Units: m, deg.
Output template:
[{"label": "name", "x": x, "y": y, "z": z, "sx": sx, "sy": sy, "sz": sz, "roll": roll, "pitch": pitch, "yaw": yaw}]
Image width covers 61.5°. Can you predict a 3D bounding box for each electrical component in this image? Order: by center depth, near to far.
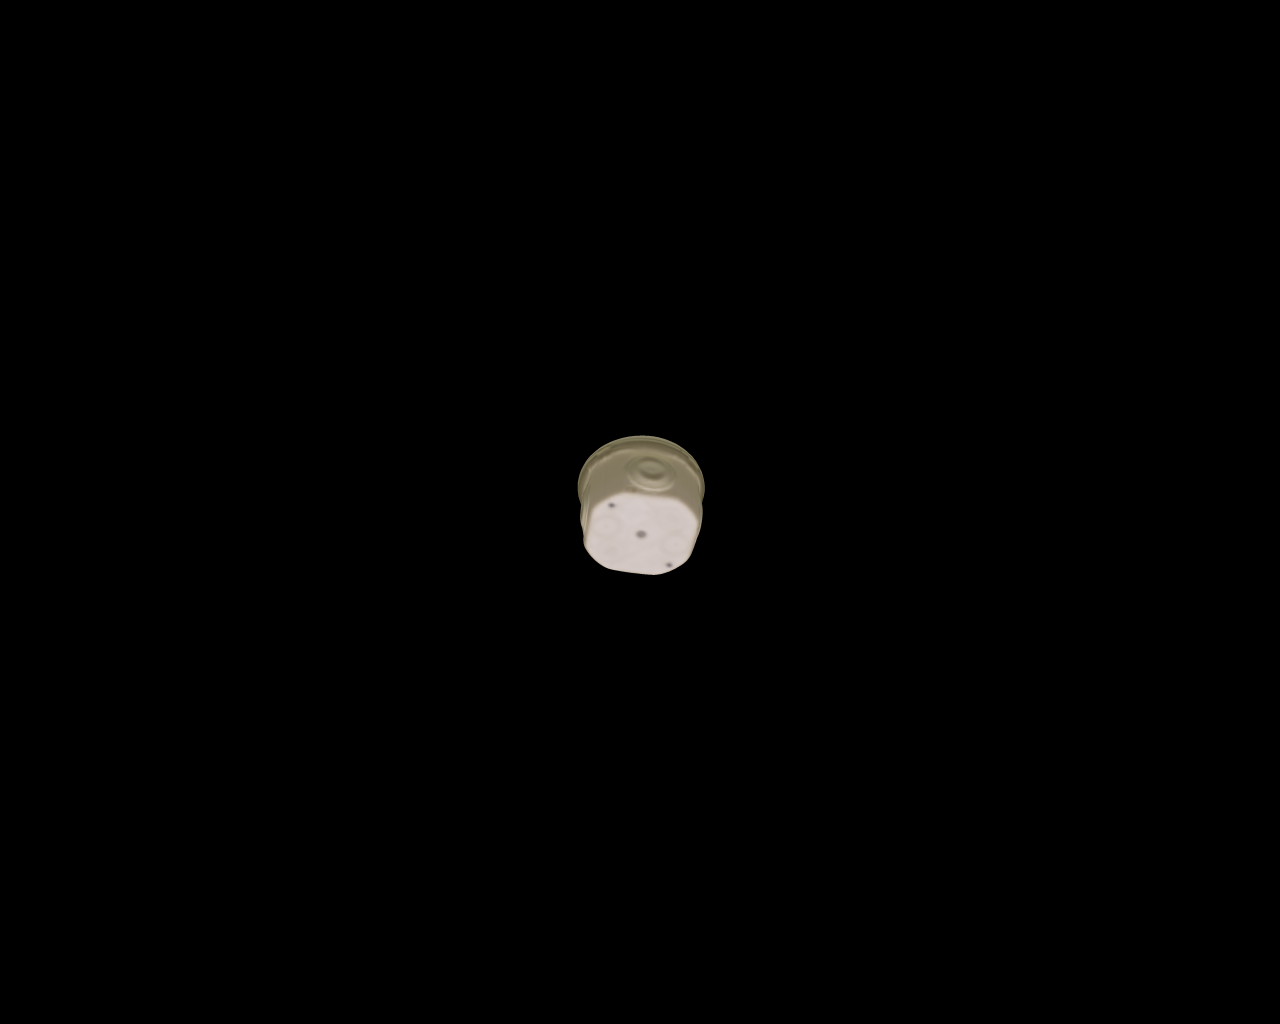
[{"label": "electrical component", "x": 0.001, "y": -0.003, "z": 0.650, "sx": 0.080, "sy": 0.080, "sz": 0.051, "roll": 0, "pitch": 41, "yaw": 0}]
